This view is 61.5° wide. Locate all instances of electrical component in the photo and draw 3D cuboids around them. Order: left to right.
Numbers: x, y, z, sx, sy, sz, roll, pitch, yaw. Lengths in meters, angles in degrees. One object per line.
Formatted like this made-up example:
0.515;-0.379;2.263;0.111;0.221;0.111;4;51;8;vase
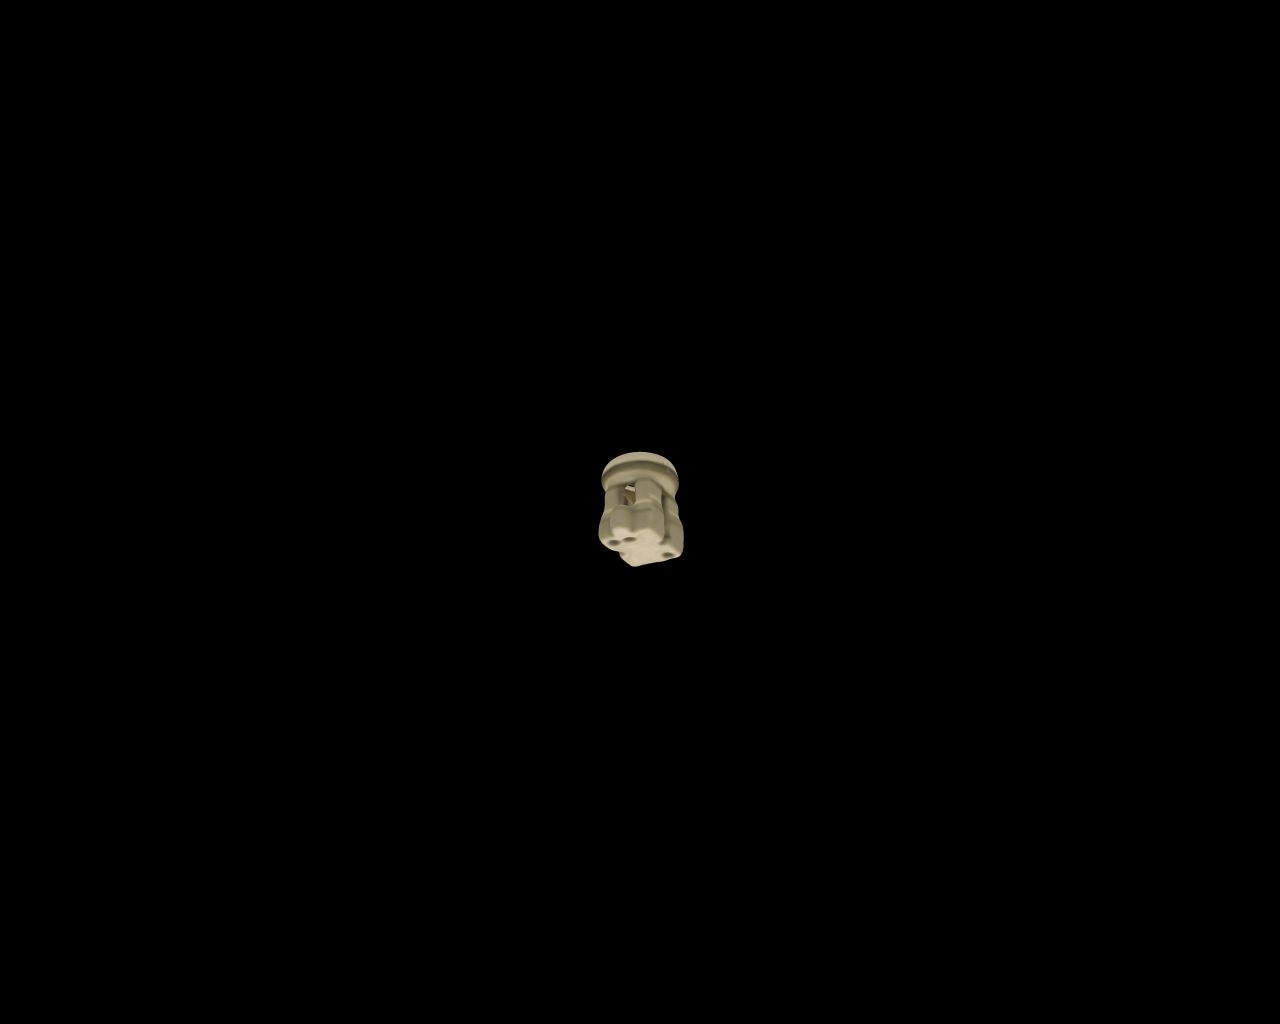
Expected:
0.001;-0.003;0.650;0.048;0.055;0.066;-14;-32;24;electrical component
